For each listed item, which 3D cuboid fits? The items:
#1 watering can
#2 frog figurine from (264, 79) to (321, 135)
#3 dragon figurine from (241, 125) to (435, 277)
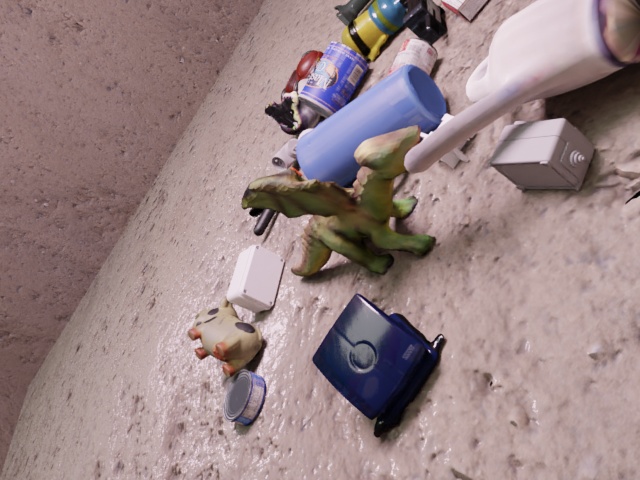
[{"bbox_3d":[0.248,-0.197,0.572,0.353,0.103,0.223,-49,20,-26],"label":"watering can"},{"bbox_3d":[-0.034,-0.327,1.258,0.162,0.123,0.135,-35,-5,-43],"label":"frog figurine"},{"bbox_3d":[0.002,-0.037,0.735,0.405,0.240,0.125,-29,45,43],"label":"dragon figurine"}]
